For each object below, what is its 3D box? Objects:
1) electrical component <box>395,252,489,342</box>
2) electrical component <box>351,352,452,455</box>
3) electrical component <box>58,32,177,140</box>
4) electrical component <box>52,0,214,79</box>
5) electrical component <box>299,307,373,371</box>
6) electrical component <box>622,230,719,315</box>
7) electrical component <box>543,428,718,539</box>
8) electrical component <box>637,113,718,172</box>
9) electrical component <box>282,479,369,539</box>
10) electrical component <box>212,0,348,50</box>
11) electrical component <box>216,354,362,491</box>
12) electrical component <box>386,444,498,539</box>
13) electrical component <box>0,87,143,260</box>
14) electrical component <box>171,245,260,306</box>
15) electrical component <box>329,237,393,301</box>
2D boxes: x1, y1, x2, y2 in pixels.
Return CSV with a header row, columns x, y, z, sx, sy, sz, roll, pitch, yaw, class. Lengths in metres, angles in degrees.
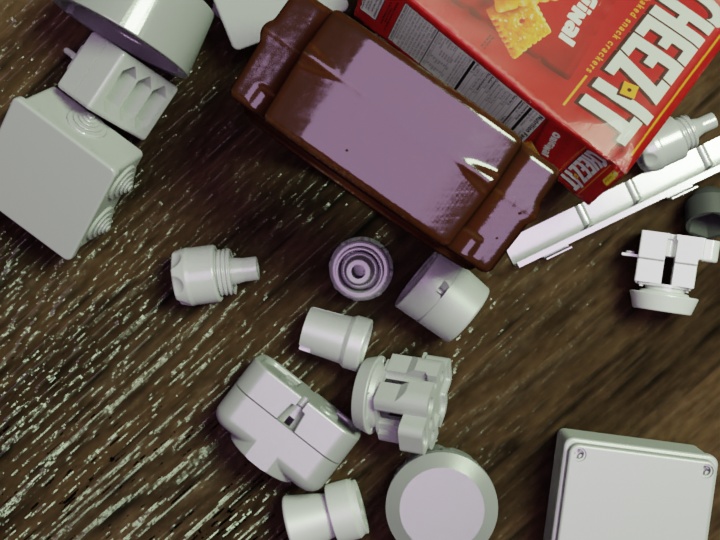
x,y,z,sx,sy,sz,roll,pitch,yaw,class
0.061,0.019,0.780,0.047,0.055,0.055,38,93,-3,electrical component
0.029,0.093,0.777,0.057,0.078,0.058,8,132,18,electrical component
-0.186,-0.140,0.781,0.077,0.066,0.047,36,93,29,electrical component
-0.154,-0.189,0.755,0.108,0.108,0.060,29,87,1,electrical component
-0.018,0.049,0.791,0.046,0.040,0.040,16,93,6,electrical component
0.222,0.002,0.776,0.066,0.048,0.055,9,90,14,electrical component
0.193,0.177,0.780,0.109,0.056,0.108,7,93,2,electrical component
0.229,-0.096,0.778,0.061,0.035,0.035,-24,91,1,electrical component
-0.025,0.181,0.794,0.055,0.045,0.045,-16,92,2,electrical component
-0.065,-0.217,0.761,0.100,0.048,0.099,-19,122,3,electrical component
-0.054,0.114,0.786,0.095,0.054,0.059,38,93,3,electrical component
0.059,0.169,0.787,0.080,0.051,0.080,0,92,2,electrical component
-0.216,-0.071,0.774,0.100,0.048,0.099,37,120,1,electrical component
-0.106,0.002,0.790,0.062,0.043,0.043,-7,92,1,electrical component
0.000,0.000,0.777,0.048,0.062,0.048,0,92,2,electrical component
